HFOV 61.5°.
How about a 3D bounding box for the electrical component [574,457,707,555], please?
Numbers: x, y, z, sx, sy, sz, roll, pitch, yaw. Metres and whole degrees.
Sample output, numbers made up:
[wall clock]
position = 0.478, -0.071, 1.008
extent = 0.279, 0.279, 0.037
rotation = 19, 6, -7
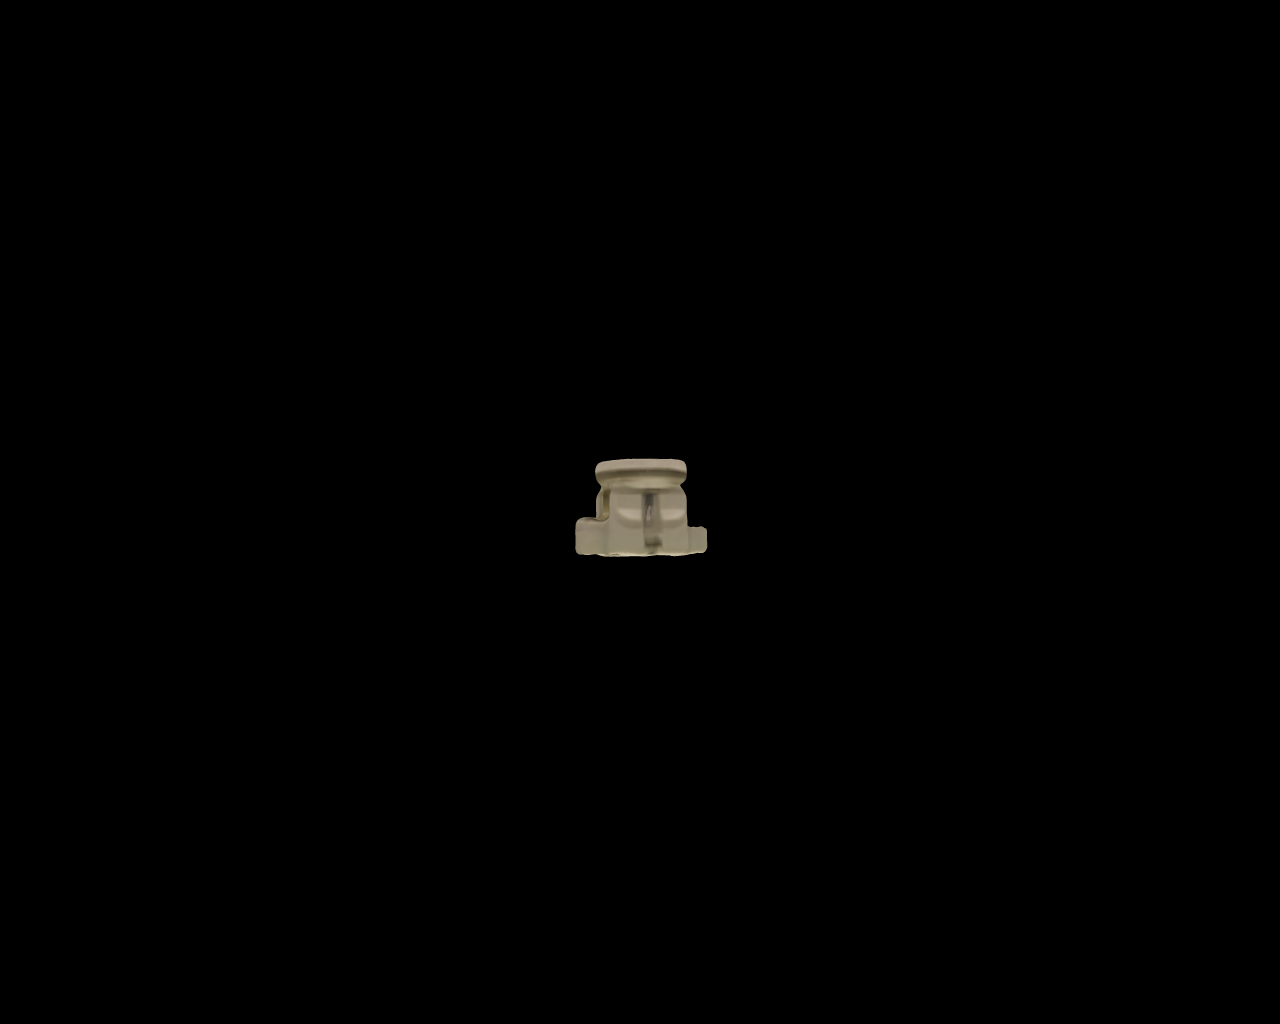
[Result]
[electrical component]
position = 0.001, -0.003, 0.650
extent = 0.078, 0.057, 0.058
rotation = 1, -4, -15
